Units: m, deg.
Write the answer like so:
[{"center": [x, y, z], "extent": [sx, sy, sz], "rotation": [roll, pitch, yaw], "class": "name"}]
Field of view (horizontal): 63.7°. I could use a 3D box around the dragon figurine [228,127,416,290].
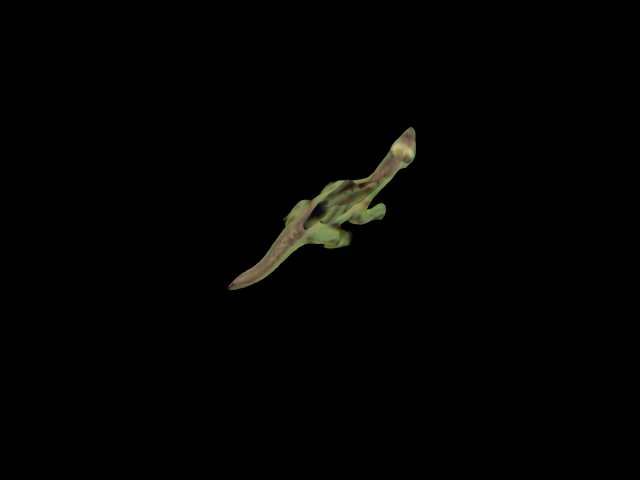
[{"center": [0.003, -0.043, 0.850], "extent": [0.412, 0.123, 0.240], "rotation": [-39, -8, -7], "class": "dragon figurine"}]
